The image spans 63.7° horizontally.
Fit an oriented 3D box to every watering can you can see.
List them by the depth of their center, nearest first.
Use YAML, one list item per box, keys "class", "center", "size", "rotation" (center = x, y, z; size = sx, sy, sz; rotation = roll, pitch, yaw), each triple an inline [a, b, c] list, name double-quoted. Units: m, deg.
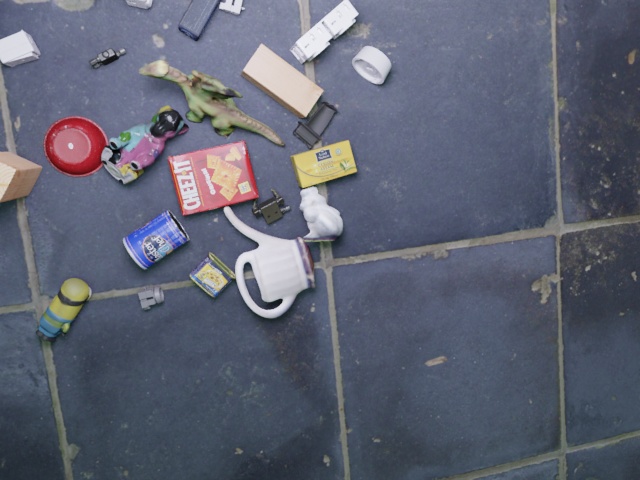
- class: "watering can"
  center: [-0.137, 0.049, 1.460]
  size: [0.225, 0.104, 0.345]
  rotation: [-16, 101, -11]

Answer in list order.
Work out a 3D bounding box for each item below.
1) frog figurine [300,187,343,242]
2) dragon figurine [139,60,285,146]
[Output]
- class: "frog figurine"
  center: [0.004, -0.074, 1.477]
  size: [0.137, 0.122, 0.160]
  rotation: [0, 89, -46]
- class: "dragon figurine"
  center: [-0.255, -0.350, 1.321]
  size: [0.409, 0.243, 0.122]
  rotation: [22, 88, -13]
